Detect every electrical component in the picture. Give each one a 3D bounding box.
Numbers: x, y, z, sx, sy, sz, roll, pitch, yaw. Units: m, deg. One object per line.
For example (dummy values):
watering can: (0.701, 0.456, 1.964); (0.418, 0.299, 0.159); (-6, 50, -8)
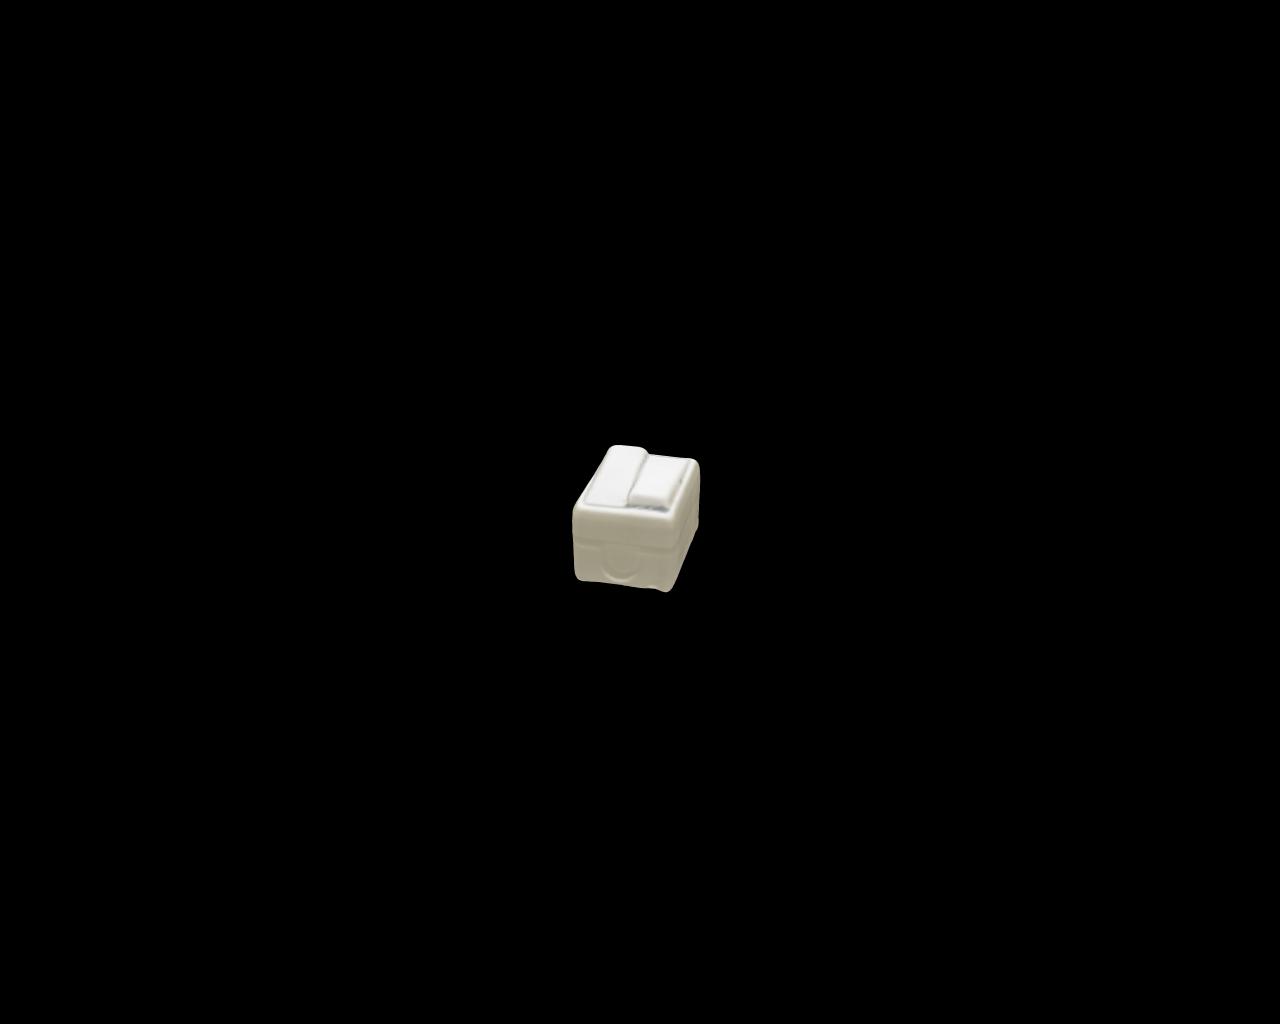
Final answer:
electrical component: (0.001, -0.003, 0.650); (0.062, 0.061, 0.096); (8, 31, 13)
